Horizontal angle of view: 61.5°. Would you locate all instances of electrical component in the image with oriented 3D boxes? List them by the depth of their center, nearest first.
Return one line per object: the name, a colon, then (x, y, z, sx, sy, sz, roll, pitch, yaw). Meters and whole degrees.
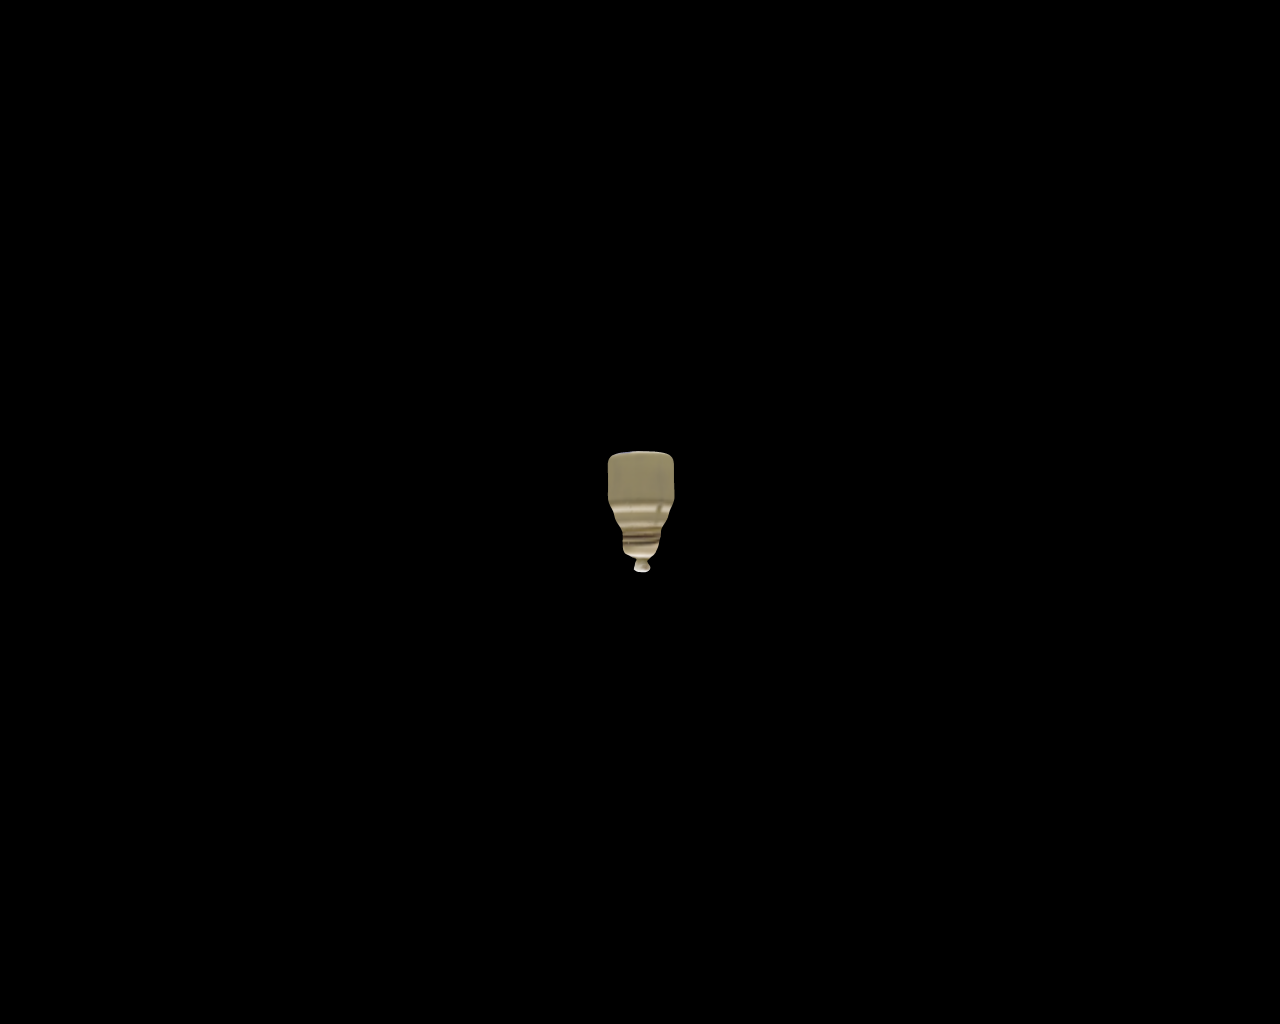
electrical component: (0.001, -0.003, 0.650, 0.040, 0.078, 0.040, 0, -3, 0)
